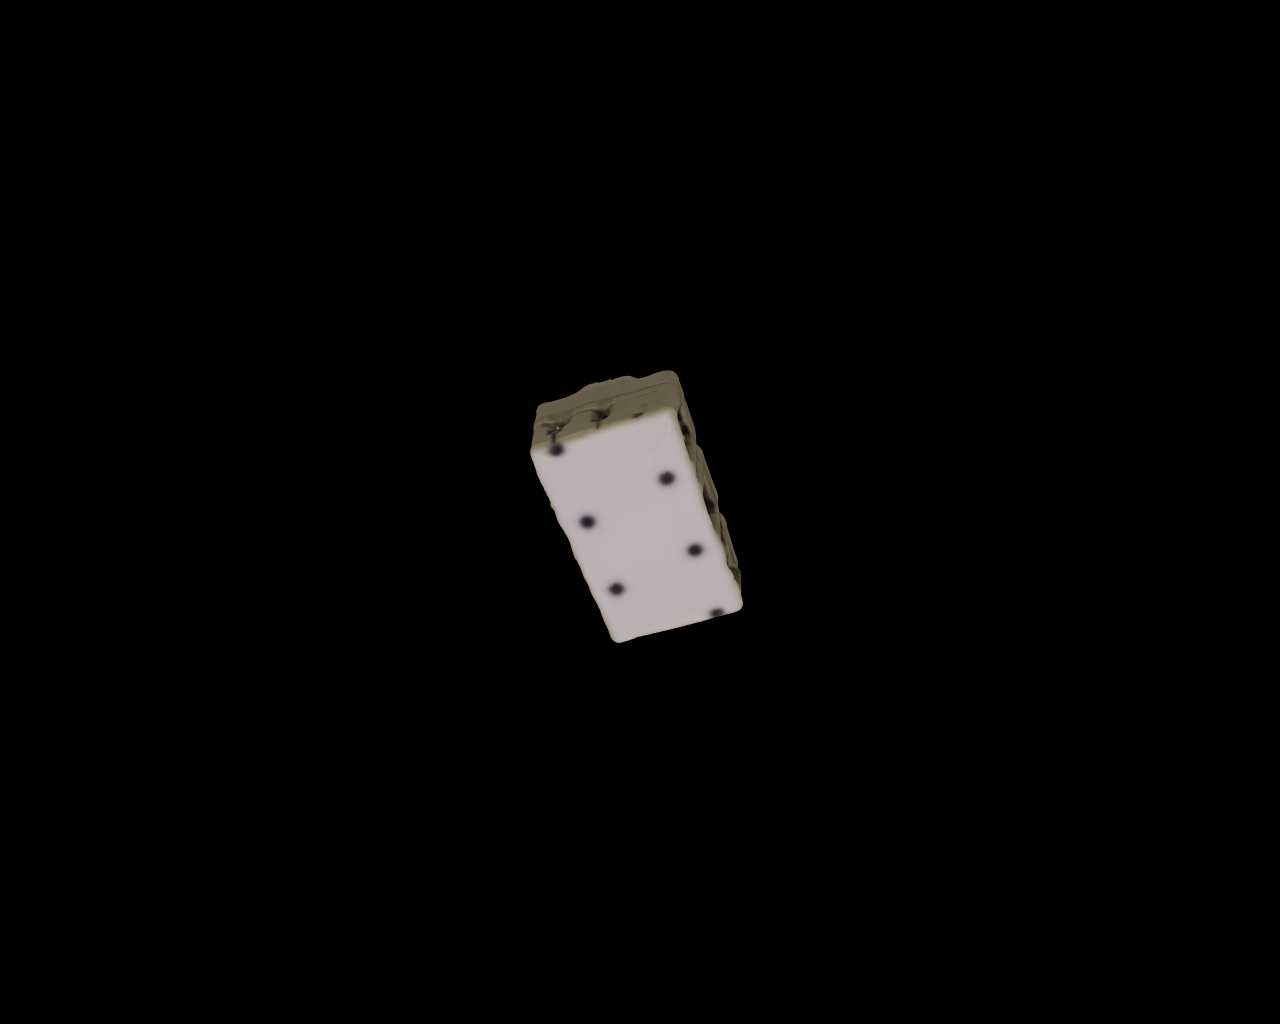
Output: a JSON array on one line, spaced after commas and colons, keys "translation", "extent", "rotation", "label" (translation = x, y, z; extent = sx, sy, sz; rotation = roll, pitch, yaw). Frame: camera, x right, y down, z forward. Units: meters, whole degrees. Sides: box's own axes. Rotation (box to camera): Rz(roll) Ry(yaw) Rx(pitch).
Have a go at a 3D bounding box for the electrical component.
[{"translation": [0.001, -0.003, 0.650], "extent": [0.089, 0.150, 0.062], "rotation": [-15, 32, 9], "label": "electrical component"}]
